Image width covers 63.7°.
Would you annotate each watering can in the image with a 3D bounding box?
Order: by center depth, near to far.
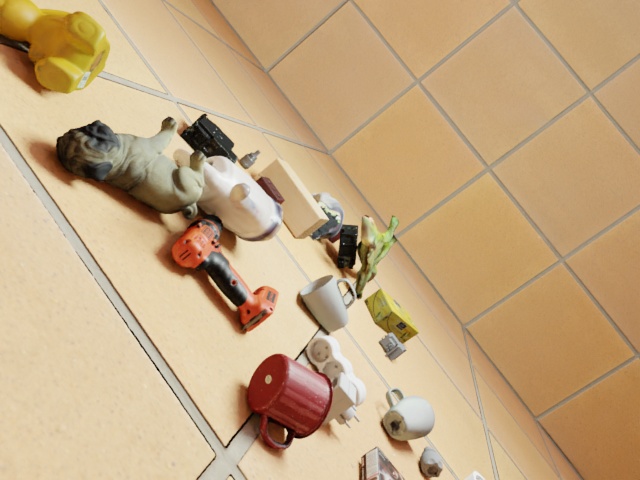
[{"bbox_3d":[-0.152,-0.073,0.925,0.221,0.104,0.351,42,-6,-37],"label":"watering can"}]

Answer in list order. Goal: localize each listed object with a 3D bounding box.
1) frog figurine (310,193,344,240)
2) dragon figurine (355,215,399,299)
[{"bbox_3d":[0.005,-0.079,1.572,0.161,0.123,0.135,-120,-159,-69],"label":"frog figurine"},{"bbox_3d":[0.141,0.068,1.544,0.400,0.122,0.248,90,23,-44],"label":"dragon figurine"}]
